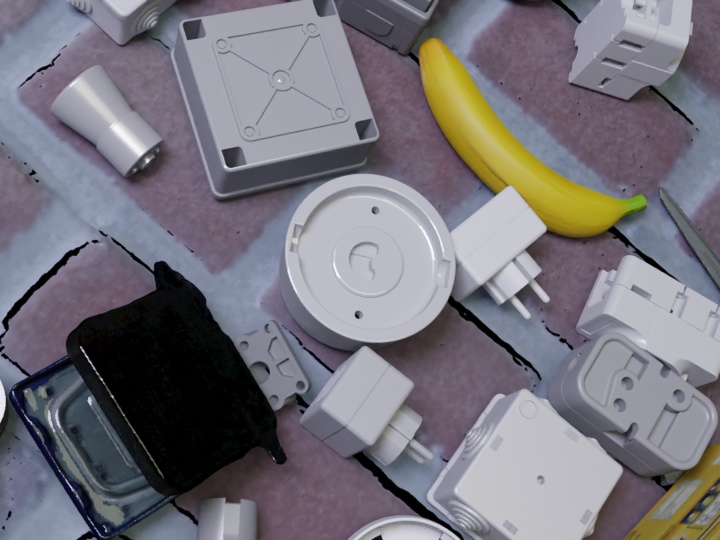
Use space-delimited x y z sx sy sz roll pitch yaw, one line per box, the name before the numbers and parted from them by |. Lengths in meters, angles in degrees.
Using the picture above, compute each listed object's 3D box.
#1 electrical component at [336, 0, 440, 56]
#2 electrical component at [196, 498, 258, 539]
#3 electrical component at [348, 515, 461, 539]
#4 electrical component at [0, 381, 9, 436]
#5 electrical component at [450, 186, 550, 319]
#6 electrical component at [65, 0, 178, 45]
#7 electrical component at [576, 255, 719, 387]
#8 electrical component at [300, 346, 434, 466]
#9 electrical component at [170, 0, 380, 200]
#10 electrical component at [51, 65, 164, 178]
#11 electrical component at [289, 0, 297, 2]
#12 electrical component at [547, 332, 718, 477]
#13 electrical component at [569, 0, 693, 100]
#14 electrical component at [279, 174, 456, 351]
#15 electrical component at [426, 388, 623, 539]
electrical component | 0.033 -0.213 0.756 0.062 0.061 0.096 28 69 -6
electrical component | -0.078 0.159 0.627 0.040 0.040 0.046 7 66 -13
electrical component | 0.028 0.196 0.643 0.099 0.064 0.099 0 73 -1
electrical component | -0.234 0.113 0.579 0.052 0.073 0.138 19 70 -9
electrical component | 0.095 -0.003 0.717 0.066 0.047 0.076 -38 86 -22
electrical component | -0.157 -0.210 0.710 0.100 0.048 0.099 43 68 1
electrical component | 0.200 0.041 0.731 0.089 0.050 0.055 30 68 -5
electrical component | 0.012 0.093 0.656 0.077 0.065 0.047 38 68 -2
electrical component | -0.057 -0.113 0.704 0.109 0.056 0.108 -14 78 -19
electrical component | -0.157 -0.091 0.680 0.065 0.044 0.044 46 68 -4
electrical component | -0.050 -0.210 0.748 0.061 0.035 0.035 43 68 4
electrical component | 0.175 0.090 0.704 0.095 0.059 0.053 37 68 -2
electrical component | 0.196 -0.165 0.771 0.056 0.089 0.050 15 71 -10
electrical component | 0.000 0.000 0.683 0.108 0.060 0.108 4 72 -14
electrical component | 0.105 0.134 0.678 0.100 0.048 0.099 39 68 -1
